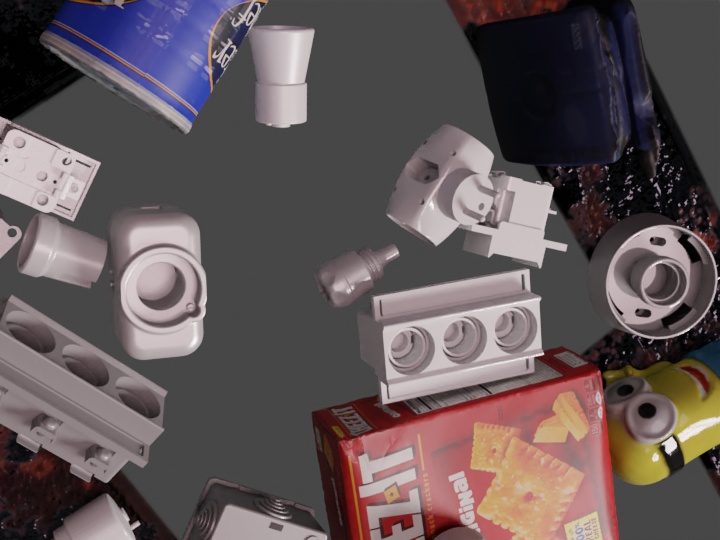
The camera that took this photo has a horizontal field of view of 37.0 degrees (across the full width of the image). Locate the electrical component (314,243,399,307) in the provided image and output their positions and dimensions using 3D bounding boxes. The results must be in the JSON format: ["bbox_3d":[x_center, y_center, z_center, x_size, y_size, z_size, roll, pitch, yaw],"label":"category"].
[{"bbox_3d":[0.000,0.000,0.766,0.061,0.035,0.035,-30,110,-15],"label":"electrical component"}]

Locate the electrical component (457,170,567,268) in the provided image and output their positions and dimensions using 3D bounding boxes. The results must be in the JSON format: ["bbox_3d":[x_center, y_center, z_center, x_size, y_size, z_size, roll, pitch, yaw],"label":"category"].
[{"bbox_3d":[0.111,-0.039,0.797,0.081,0.042,0.063,11,93,-23],"label":"electrical component"}]

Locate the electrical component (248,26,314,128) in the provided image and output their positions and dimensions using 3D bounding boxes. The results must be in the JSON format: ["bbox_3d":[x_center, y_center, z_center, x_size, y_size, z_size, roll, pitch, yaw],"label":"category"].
[{"bbox_3d":[-0.053,-0.128,0.717,0.044,0.044,0.065,-5,107,-20],"label":"electrical component"}]

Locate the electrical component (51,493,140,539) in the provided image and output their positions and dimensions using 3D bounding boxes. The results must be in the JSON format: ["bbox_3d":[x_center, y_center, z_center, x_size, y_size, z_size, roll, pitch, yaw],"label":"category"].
[{"bbox_3d":[-0.190,0.185,0.728,0.078,0.040,0.040,-32,110,-11],"label":"electrical component"}]

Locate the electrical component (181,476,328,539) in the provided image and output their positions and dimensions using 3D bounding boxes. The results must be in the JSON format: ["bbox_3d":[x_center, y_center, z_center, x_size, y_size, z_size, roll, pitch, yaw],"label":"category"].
[{"bbox_3d":[-0.081,0.207,0.770,0.100,0.048,0.099,23,91,-23],"label":"electrical component"}]

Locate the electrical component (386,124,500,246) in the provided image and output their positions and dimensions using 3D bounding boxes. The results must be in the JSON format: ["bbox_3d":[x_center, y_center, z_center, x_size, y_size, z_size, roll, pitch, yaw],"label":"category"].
[{"bbox_3d":[0.067,-0.055,0.757,0.043,0.079,0.077,35,87,-40],"label":"electrical component"}]

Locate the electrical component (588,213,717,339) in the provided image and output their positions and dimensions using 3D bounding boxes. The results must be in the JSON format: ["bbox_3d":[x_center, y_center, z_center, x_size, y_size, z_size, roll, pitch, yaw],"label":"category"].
[{"bbox_3d":[0.230,0.006,0.852,0.099,0.064,0.099,-1,99,-7],"label":"electrical component"}]

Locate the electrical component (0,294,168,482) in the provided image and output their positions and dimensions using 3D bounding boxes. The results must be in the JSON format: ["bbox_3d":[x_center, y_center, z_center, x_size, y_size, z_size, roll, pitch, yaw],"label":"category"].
[{"bbox_3d":[-0.193,0.080,0.692,0.121,0.078,0.063,37,109,-23],"label":"electrical component"}]

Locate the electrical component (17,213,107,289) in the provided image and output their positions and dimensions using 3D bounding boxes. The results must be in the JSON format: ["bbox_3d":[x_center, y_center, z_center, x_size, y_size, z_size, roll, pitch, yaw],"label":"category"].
[{"bbox_3d":[-0.191,-0.011,0.690,0.046,0.040,0.040,20,93,-28],"label":"electrical component"}]

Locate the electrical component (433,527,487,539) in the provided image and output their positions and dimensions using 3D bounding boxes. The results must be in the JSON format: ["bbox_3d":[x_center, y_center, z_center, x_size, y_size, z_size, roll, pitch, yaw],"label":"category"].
[{"bbox_3d":[0.076,0.216,0.755,0.055,0.047,0.055,-5,105,-18],"label":"electrical component"}]

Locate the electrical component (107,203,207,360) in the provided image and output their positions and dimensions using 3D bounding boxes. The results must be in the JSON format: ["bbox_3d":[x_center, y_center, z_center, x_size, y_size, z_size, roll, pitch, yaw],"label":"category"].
[{"bbox_3d":[-0.133,0.008,0.704,0.054,0.059,0.095,-5,103,-20],"label":"electrical component"}]

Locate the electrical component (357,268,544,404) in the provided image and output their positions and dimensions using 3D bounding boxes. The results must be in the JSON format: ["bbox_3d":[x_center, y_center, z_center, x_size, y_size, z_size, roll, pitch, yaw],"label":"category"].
[{"bbox_3d":[0.064,0.044,0.783,0.121,0.063,0.078,-10,104,-19],"label":"electrical component"}]

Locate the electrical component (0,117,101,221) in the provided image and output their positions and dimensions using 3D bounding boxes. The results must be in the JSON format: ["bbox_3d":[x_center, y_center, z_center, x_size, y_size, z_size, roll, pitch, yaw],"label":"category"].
[{"bbox_3d":[-0.204,-0.064,0.660,0.081,0.064,0.042,24,90,-23],"label":"electrical component"}]
